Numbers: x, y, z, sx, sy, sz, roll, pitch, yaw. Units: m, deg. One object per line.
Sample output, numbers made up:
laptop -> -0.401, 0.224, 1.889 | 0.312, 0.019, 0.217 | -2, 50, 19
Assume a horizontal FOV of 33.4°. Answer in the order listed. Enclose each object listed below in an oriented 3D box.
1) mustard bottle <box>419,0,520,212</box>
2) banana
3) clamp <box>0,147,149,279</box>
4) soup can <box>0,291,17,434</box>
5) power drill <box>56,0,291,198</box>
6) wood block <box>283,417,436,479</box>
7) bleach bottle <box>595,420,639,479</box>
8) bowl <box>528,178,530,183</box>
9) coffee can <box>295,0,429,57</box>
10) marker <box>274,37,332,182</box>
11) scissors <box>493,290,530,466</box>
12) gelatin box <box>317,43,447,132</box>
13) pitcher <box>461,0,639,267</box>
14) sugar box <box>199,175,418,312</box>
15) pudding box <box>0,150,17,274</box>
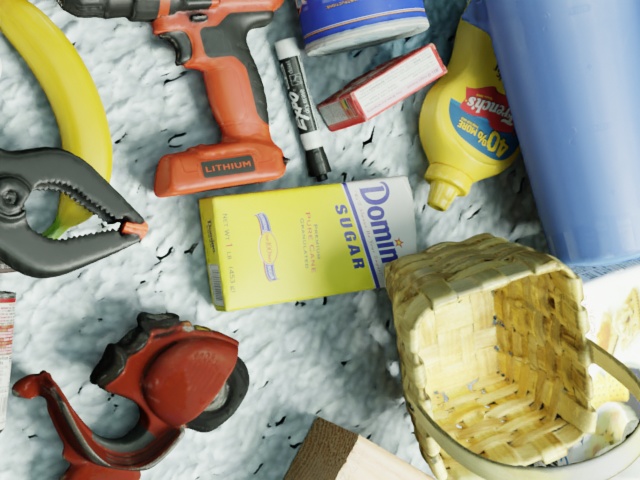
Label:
mustard bottle -> 0.138, -0.113, 0.928 | 0.096, 0.058, 0.191 | 30, 79, -25
banana -> -0.196, -0.096, 0.802 | 0.069, 0.037, 0.198 | -13, 94, -22
clamp -> -0.224, -0.037, 0.748 | 0.209, 0.036, 0.164 | 6, 80, -24
soup can -> -0.255, 0.085, 0.760 | 0.068, 0.069, 0.102 | 5, 88, -22
power drill -> -0.104, -0.130, 0.829 | 0.184, 0.057, 0.187 | -9, 93, -21
wood block -> 0.074, 0.238, 0.881 | 0.206, 0.091, 0.090 | 33, 78, -19
bleach bottle -> 0.233, 0.269, 0.911 | 0.102, 0.068, 0.251 | 3, 111, -26
bowl -> 0.245, -0.071, 0.973 | 0.161, 0.055, 0.162 | 0, 90, -22
coffee can -> 0.023, -0.228, 0.858 | 0.102, 0.103, 0.140 | -14, 94, -22
marker -> -0.013, -0.107, 0.887 | 0.020, 0.020, 0.121 | -18, 96, -22
scissors -> 0.150, 0.103, 0.954 | 0.096, 0.016, 0.202 | 3, 88, -21
gelatin box -> 0.050, -0.126, 0.884 | 0.089, 0.073, 0.030 | -34, 101, -19
pitcher -> 0.226, -0.109, 0.859 | 0.144, 0.149, 0.243 | -20, 101, -26
sugar box -> -0.006, 0.001, 0.875 | 0.176, 0.048, 0.093 | -8, 94, -21
pudding box -> -0.271, -0.017, 0.769 | 0.113, 0.039, 0.090 | -5, 91, -23
